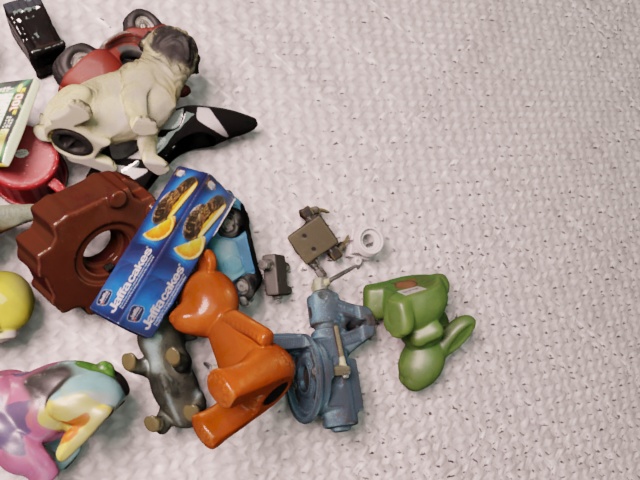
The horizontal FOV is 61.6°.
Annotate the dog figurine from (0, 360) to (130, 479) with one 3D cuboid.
[{"bbox_3d":[-0.356,0.172,0.610,0.219,0.108,0.191,40,93,-6],"label":"dog figurine"}]

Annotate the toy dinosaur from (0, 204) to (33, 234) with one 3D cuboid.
[{"bbox_3d":[-0.492,-0.019,0.585,0.404,0.192,0.131,15,60,-35],"label":"toy dinosaur"}]

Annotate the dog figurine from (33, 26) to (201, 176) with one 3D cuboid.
[{"bbox_3d":[-0.247,-0.190,0.672,0.172,0.121,0.190,10,59,-12],"label":"dog figurine"}]

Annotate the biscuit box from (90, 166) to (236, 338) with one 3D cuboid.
[{"bbox_3d":[-0.183,0.012,0.638,0.202,0.063,0.059,-63,144,-15],"label":"biscuit box"}]

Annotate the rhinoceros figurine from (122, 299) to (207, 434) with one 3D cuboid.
[{"bbox_3d":[-0.190,0.147,0.683,0.073,0.112,0.190,-18,87,8],"label":"rhinoceros figurine"}]

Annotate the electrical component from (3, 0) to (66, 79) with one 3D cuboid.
[{"bbox_3d":[-0.382,-0.284,0.707,0.048,0.075,0.119,-31,95,-24],"label":"electrical component"}]

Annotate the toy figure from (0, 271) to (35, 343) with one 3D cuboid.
[{"bbox_3d":[-0.423,0.074,0.602,0.180,0.089,0.082,9,34,-21],"label":"toy figure"}]

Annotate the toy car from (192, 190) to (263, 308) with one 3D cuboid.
[{"bbox_3d":[-0.141,0.017,0.740,0.103,0.109,0.161,-11,96,0],"label":"toy car"}]

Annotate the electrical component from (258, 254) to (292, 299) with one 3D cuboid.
[{"bbox_3d":[-0.063,0.053,0.766,0.021,0.094,0.063,-8,81,15],"label":"electrical component"}]

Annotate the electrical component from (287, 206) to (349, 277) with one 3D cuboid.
[{"bbox_3d":[-0.003,-0.003,0.821,0.078,0.045,0.102,-41,94,6],"label":"electrical component"}]

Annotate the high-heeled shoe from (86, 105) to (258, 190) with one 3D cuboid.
[{"bbox_3d":[-0.197,-0.103,0.747,0.249,0.086,0.145,-9,89,-19],"label":"high-heeled shoe"}]

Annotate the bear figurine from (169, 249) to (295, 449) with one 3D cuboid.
[{"bbox_3d":[-0.123,0.113,0.624,0.196,0.120,0.132,45,40,21],"label":"bear figurine"}]

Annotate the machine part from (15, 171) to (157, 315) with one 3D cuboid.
[{"bbox_3d":[-0.267,0.007,0.652,0.056,0.179,0.179,33,64,30],"label":"machine part"}]

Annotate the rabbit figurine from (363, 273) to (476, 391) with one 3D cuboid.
[{"bbox_3d":[0.152,0.143,0.834,0.159,0.121,0.170,-16,105,-30],"label":"rabbit figurine"}]

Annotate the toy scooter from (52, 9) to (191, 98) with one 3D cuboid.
[{"bbox_3d":[-0.261,-0.229,0.746,0.135,0.075,0.184,46,64,-7],"label":"toy scooter"}]

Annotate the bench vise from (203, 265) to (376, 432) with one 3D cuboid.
[{"bbox_3d":[-0.033,0.152,0.742,0.240,0.129,0.223,3,76,-25],"label":"bench vise"}]
